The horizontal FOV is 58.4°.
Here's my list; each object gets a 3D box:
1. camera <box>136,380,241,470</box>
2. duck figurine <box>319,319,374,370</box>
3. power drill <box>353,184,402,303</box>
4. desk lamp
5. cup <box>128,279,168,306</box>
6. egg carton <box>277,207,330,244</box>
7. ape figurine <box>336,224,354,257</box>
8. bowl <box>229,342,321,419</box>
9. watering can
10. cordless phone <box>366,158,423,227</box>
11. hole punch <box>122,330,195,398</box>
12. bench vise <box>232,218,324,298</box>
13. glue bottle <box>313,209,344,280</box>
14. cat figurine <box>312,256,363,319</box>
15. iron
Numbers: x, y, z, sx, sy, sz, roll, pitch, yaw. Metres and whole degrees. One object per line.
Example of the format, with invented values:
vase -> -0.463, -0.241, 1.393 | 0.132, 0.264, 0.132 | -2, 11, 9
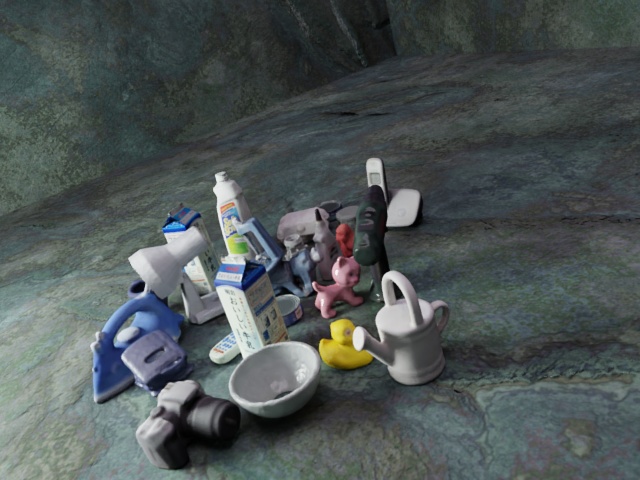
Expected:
camera -> -0.216, 0.303, 0.967 | 0.136, 0.101, 0.143 | -1, 29, 30
duck figurine -> 0.044, 0.187, 1.066 | 0.104, 0.086, 0.077 | -4, 28, 25
power drill -> 0.123, 0.015, 1.226 | 0.075, 0.209, 0.230 | -8, 26, 17
desk lamp -> -0.311, 0.086, 1.337 | 0.203, 0.214, 0.117 | -25, 26, -17
cup -> -0.422, 0.147, 1.420 | 0.117, 0.095, 0.092 | 10, 36, 44
egg carton -> -0.046, -0.037, 1.598 | 0.150, 0.069, 0.107 | -12, 25, 9
ape figurine -> 0.065, 0.002, 1.425 | 0.076, 0.092, 0.077 | -22, 26, -12
bowl -> -0.070, 0.257, 1.005 | 0.167, 0.075, 0.167 | -13, 25, 7
watering can -> 0.141, 0.144, 0.967 | 0.100, 0.194, 0.173 | 11, 37, 45
cordless phone -> 0.190, -0.127, 1.504 | 0.147, 0.185, 0.094 | 2, 31, 34
hole punch -> -0.328, 0.247, 1.162 | 0.100, 0.091, 0.109 | 12, 37, 45
bench vise -> -0.106, 0.031, 1.319 | 0.207, 0.220, 0.121 | -20, 25, -7
glue bottle -> 0.012, 0.005, 1.355 | 0.037, 0.173, 0.078 | 1, 30, 32
cat figurine -> 0.041, 0.088, 1.232 | 0.128, 0.118, 0.067 | -24, 26, -16
iron -> -0.413, 0.210, 1.229 | 0.118, 0.142, 0.259 | -1, 29, 29
